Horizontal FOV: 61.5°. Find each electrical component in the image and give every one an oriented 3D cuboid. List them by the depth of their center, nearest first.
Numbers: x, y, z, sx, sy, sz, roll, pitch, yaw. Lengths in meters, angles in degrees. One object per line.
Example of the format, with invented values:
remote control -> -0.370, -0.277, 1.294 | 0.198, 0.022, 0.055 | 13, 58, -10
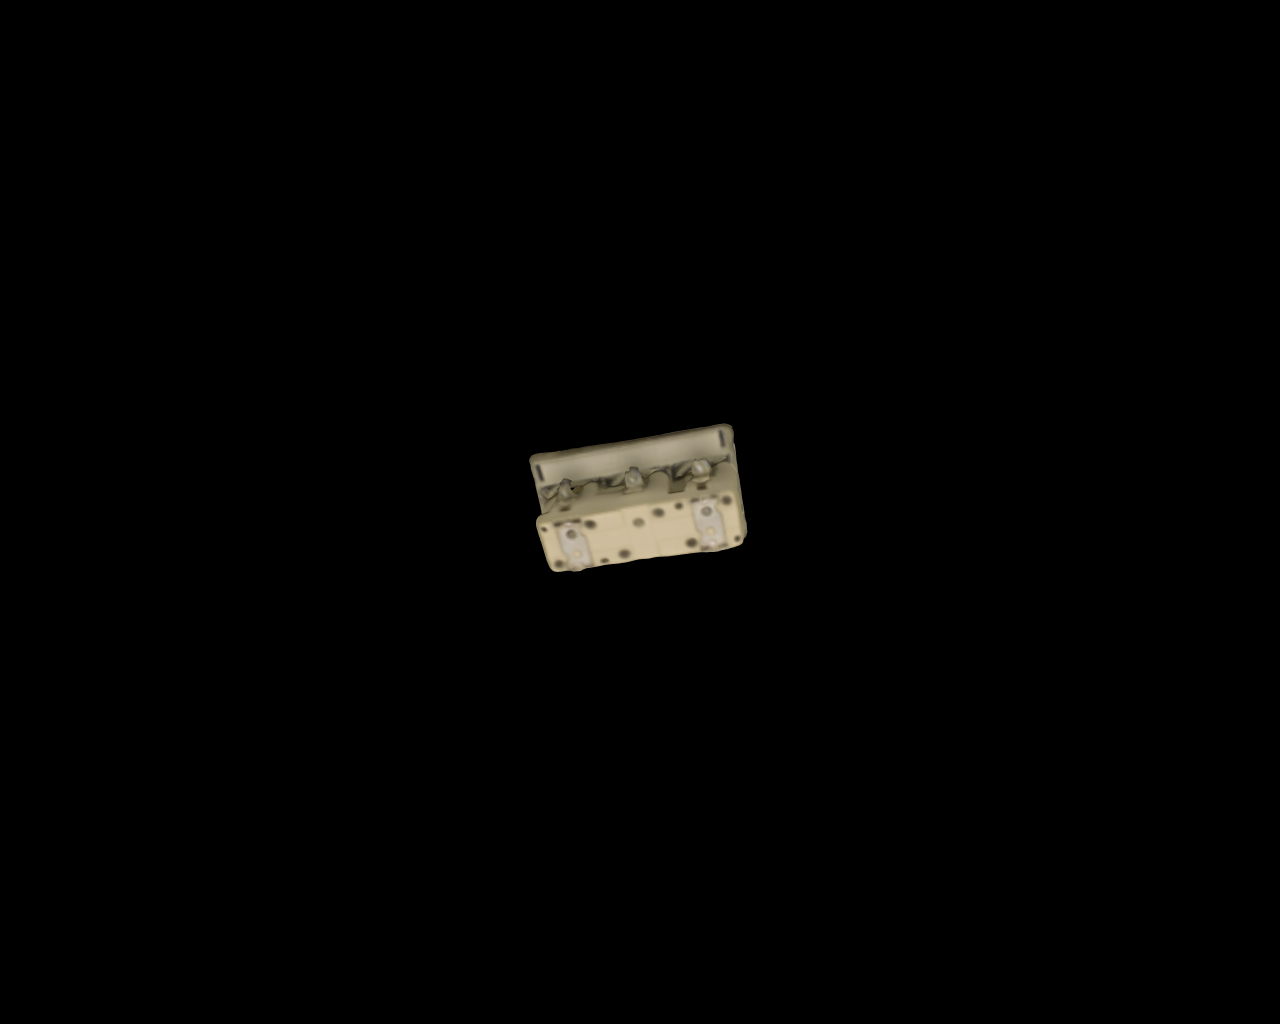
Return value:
electrical component -> 0.001, -0.003, 0.650 | 0.121, 0.078, 0.063 | -8, 34, 5
